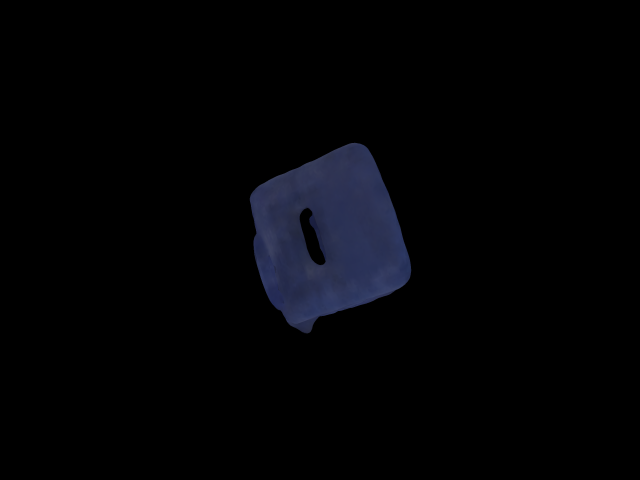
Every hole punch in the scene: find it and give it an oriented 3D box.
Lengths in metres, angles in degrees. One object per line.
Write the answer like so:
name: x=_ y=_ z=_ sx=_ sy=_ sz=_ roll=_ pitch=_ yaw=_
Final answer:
hole punch: x=0.004 y=0.001 z=0.400 sx=0.101 sy=0.091 sz=0.108 roll=-18 pitch=79 yaw=-3
